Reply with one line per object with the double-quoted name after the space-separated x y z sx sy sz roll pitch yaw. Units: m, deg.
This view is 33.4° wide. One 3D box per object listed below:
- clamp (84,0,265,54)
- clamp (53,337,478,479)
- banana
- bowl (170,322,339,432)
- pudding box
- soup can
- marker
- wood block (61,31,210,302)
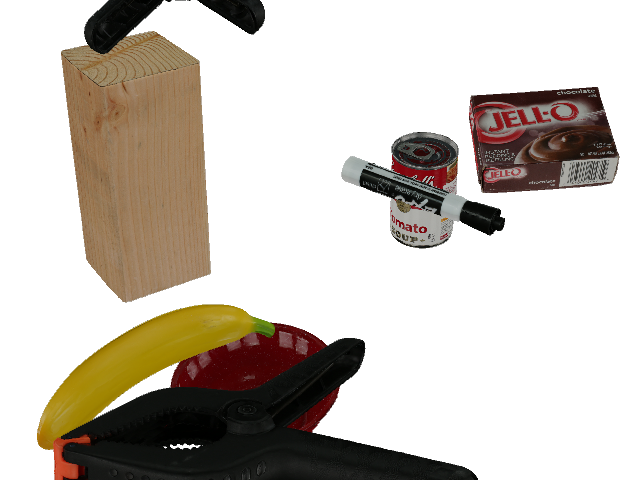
-0.094 -0.188 0.761 0.120 0.039 0.171 2 45 2 "clamp"
-0.038 0.102 0.584 0.209 0.036 0.165 -2 22 -14 "clamp"
-0.130 0.094 0.784 0.198 0.069 0.037 -26 37 -1 "banana"
-0.059 0.152 1.015 0.162 0.055 0.162 -4 38 3 "bowl"
0.186 -0.086 0.903 0.113 0.090 0.039 -3 -42 1 "pudding box"
0.106 -0.052 1.103 0.068 0.102 0.068 -1 37 0 "soup can"
0.070 -0.031 0.732 0.121 0.020 0.020 22 10 25 "marker"
-0.158 -0.063 0.930 0.090 0.206 0.090 -19 36 -28 "wood block"
